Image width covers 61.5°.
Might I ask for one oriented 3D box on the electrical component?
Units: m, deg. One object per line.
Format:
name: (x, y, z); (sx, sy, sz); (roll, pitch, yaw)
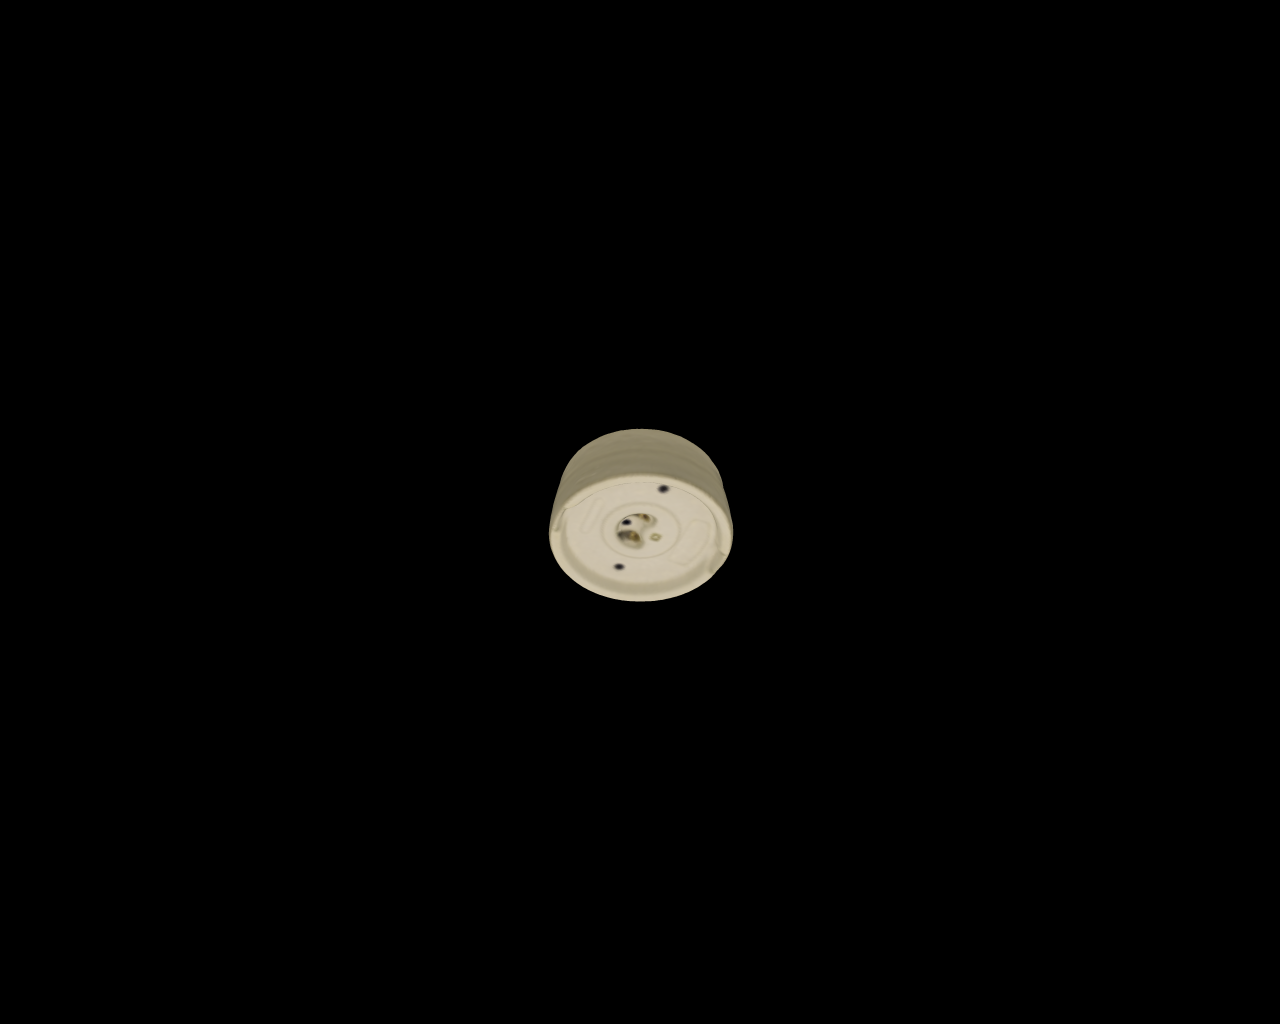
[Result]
electrical component: (0.001, -0.003, 0.650); (0.108, 0.108, 0.060); (0, 44, 0)
